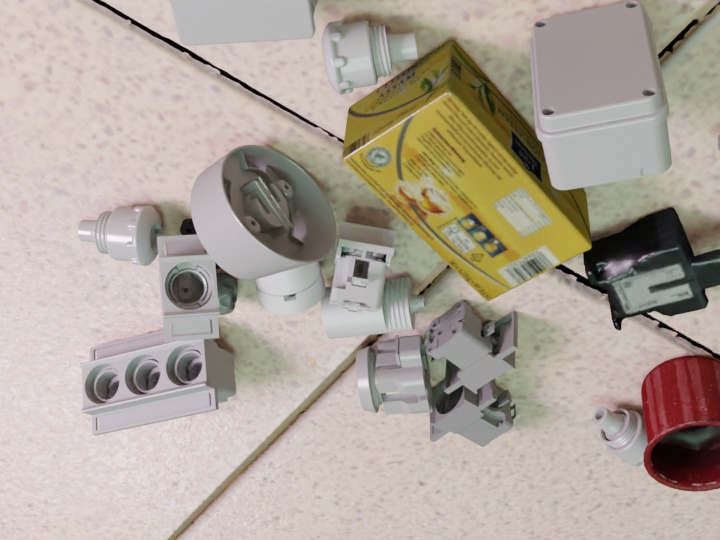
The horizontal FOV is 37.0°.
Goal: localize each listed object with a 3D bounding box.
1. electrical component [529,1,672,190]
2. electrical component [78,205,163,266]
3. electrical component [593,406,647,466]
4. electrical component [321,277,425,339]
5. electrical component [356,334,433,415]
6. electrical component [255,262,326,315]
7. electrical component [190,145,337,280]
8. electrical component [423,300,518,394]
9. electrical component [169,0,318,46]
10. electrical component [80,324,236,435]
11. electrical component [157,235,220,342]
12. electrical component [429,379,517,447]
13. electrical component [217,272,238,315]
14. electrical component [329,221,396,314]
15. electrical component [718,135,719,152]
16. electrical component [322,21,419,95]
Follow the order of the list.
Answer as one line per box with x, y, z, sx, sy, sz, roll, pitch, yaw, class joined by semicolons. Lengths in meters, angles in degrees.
0.151;-0.112;0.680;0.078;0.113;0.057;-9;134;15;electrical component
-0.189;-0.029;0.843;0.062;0.048;0.048;5;134;12;electrical component
0.234;0.144;0.956;0.062;0.043;0.043;35;127;-21;electrical component
0.013;0.031;0.875;0.081;0.043;0.043;-7;132;13;electrical component
0.029;0.092;0.921;0.057;0.058;0.078;-7;132;8;electrical component
-0.058;0.000;0.848;0.055;0.055;0.047;-3;129;9;electrical component
-0.072;-0.042;0.781;0.064;0.099;0.099;-23;127;33;electrical component
0.092;0.063;0.897;0.064;0.042;0.081;36;126;-23;electrical component
-0.075;-0.193;0.673;0.100;0.048;0.099;-2;133;8;electrical component
-0.174;0.097;0.939;0.121;0.078;0.063;-14;159;18;electrical component
-0.134;0.015;0.834;0.042;0.081;0.064;-3;174;-12;electrical component
0.100;0.122;0.952;0.064;0.042;0.081;32;129;-24;electrical component
-0.134;0.018;0.886;0.061;0.035;0.035;5;133;5;electrical component
0.000;0.000;0.826;0.042;0.063;0.081;11;174;-1;electrical component
0.279;-0.089;0.740;0.061;0.035;0.035;-2;133;11;electrical component
0.007;-0.144;0.714;0.062;0.048;0.048;-8;132;5;electrical component
